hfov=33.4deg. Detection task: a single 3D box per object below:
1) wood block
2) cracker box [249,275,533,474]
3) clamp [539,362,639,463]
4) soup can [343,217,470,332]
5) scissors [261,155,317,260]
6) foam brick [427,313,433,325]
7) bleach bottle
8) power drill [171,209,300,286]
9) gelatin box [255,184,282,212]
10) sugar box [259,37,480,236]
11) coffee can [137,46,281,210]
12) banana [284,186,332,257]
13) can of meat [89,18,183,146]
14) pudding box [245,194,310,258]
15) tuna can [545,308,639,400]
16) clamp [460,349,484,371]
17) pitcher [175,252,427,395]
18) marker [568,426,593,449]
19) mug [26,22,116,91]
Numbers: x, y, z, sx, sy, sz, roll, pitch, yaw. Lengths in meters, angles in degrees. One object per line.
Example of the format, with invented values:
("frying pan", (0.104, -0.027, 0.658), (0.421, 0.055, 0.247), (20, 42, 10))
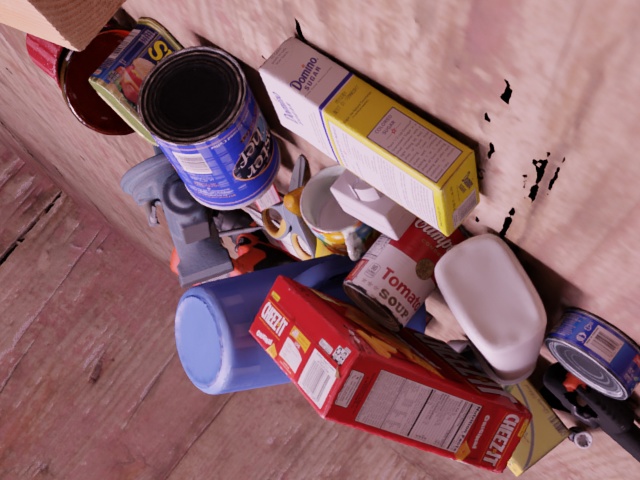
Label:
("wood block", (-0.270, -0.253, 1.000), (0.206, 0.090, 0.090), (26, 164, 48))
("cracker box", (0.063, 0.120, 0.968), (0.213, 0.072, 0.164), (23, -171, -32))
("clamp", (0.277, 0.170, 1.046), (0.165, 0.036, 0.210), (32, 171, 26))
("soup can", (0.076, 0.022, 0.941), (0.068, 0.102, 0.068), (38, 168, 9))
("scissors", (-0.018, -0.027, 1.169), (0.096, 0.016, 0.202), (49, 158, -1))
("foam brick", (0.099, 0.104, 1.314), (0.051, 0.053, 0.078), (38, 168, 6))
("bleach bottle", (0.159, 0.076, 0.977), (0.102, 0.068, 0.250), (61, -179, 18))
("power drill", (-0.108, 0.013, 1.378), (0.185, 0.057, 0.187), (30, -155, 20))
("gelatin box", (-0.075, -0.081, 1.128), (0.073, 0.030, 0.089), (63, 179, 24))
("sugar box", (0.039, -0.079, 0.813), (0.176, 0.048, 0.093), (39, 169, 22))
("coffee can", (-0.102, -0.103, 1.013), (0.103, 0.102, 0.140), (34, 168, 22))
("banana", (0.002, -0.011, 1.134), (0.037, 0.069, 0.198), (23, 156, 21))
("can of meat", (-0.168, -0.156, 1.064), (0.102, 0.084, 0.058), (46, 167, -31))
("pudding box", (-0.033, -0.015, 1.305), (0.114, 0.039, 0.090), (26, 160, 38))
("tuna can", (0.235, 0.097, 0.907), (0.086, 0.033, 0.086), (38, 169, 9))
("clamp", (0.114, 0.157, 1.151), (0.039, 0.171, 0.120), (63, 142, 40))
("pitcher", (-0.016, 0.076, 1.084), (0.242, 0.149, 0.145), (-8, -166, -35))
("marker", (0.290, 0.221, 1.194), (0.020, 0.020, 0.121), (37, 179, 11))
("mug", (-0.267, -0.199, 1.171), (0.082, 0.093, 0.117), (37, 140, 38))
